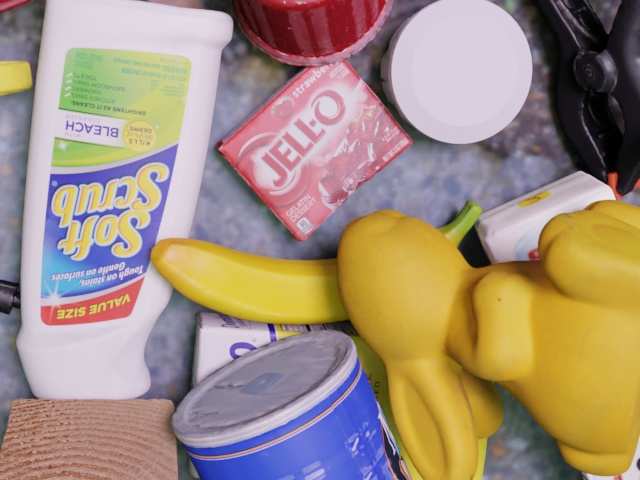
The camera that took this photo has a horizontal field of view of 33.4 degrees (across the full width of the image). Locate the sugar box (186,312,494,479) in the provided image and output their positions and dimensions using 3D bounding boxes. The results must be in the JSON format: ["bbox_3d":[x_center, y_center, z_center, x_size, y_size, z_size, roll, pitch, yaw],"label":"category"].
[{"bbox_3d":[0.012,0.096,0.634,0.176,0.048,0.093,3,99,-10],"label":"sugar box"}]

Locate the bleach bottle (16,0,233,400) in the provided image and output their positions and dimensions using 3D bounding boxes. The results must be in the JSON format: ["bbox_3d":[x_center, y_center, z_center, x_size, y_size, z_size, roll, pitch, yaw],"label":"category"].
[{"bbox_3d":[-0.112,-0.005,0.591,0.102,0.068,0.251,6,101,-7],"label":"bleach bottle"}]

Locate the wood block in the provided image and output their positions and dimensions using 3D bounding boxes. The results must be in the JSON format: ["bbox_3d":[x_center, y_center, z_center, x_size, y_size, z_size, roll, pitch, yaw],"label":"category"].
[{"bbox_3d":[-0.126,0.198,0.582,0.090,0.091,0.206,2,114,-9],"label":"wood block"}]

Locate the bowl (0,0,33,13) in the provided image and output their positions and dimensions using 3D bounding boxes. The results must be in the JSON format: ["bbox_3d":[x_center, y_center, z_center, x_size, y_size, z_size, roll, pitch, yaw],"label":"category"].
[{"bbox_3d":[-0.188,-0.194,0.549,0.162,0.055,0.162,-1,100,-8],"label":"bowl"}]

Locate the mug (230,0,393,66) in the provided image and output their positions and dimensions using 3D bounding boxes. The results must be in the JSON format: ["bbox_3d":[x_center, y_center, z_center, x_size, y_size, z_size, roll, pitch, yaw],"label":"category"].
[{"bbox_3d":[-0.014,-0.157,0.559,0.093,0.081,0.117,-29,81,1],"label":"mug"}]

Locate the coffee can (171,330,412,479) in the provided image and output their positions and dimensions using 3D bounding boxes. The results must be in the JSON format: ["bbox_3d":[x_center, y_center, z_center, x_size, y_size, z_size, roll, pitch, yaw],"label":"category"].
[{"bbox_3d":[-0.003,0.133,0.563,0.103,0.103,0.140,-25,104,-4],"label":"coffee can"}]

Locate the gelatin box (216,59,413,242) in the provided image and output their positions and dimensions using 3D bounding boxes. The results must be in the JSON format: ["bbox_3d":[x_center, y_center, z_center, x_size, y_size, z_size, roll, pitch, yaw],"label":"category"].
[{"bbox_3d":[-0.004,-0.055,0.614,0.089,0.030,0.073,-41,102,-1],"label":"gelatin box"}]

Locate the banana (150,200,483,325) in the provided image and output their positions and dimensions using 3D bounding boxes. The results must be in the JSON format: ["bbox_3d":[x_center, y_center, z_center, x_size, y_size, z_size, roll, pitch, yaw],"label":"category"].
[{"bbox_3d":[-0.001,0.017,0.606,0.197,0.037,0.070,-9,116,-24],"label":"banana"}]

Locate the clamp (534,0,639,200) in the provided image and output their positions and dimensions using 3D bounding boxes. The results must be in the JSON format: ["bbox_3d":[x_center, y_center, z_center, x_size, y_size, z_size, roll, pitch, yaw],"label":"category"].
[{"bbox_3d":[0.167,-0.104,0.592,0.039,0.120,0.171,-28,107,-21],"label":"clamp"}]

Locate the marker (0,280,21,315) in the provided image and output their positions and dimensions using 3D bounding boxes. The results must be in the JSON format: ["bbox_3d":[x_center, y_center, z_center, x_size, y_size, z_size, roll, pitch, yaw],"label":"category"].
[{"bbox_3d":[-0.226,0.019,0.598,0.121,0.020,0.020,16,97,-11],"label":"marker"}]
